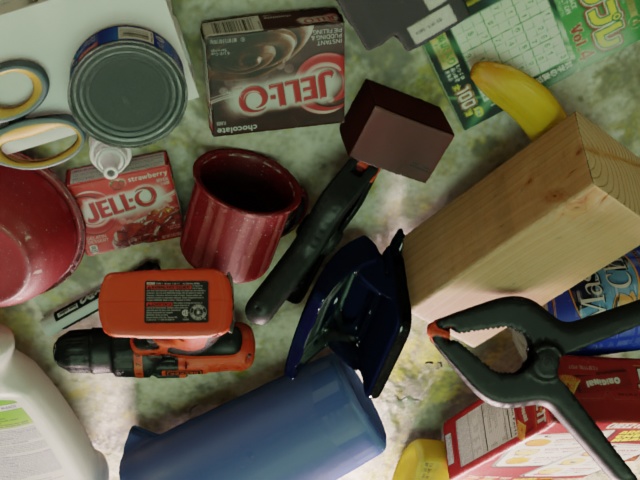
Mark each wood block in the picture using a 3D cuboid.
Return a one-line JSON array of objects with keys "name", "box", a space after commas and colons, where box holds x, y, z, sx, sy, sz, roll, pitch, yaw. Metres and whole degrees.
[{"name": "wood block", "box": [0.174, -0.004, 0.922, 0.090, 0.090, 0.206, 30, 130, -29]}]

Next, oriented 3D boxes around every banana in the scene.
[{"name": "banana", "box": [0.186, -0.087, 0.922, 0.069, 0.037, 0.197, -28, 133, 0]}]

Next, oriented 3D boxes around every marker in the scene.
[{"name": "marker", "box": [-0.197, 0.052, 0.963, 0.121, 0.020, 0.020, -28, 125, 8]}]

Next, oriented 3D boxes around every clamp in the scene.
[{"name": "clamp", "box": [0.196, 0.094, 0.902, 0.210, 0.036, 0.164, 22, 85, 1]}, {"name": "clamp", "box": [-0.006, 0.001, 0.918, 0.039, 0.120, 0.172, 31, 112, 4]}]

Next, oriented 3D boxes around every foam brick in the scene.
[{"name": "foam brick", "box": [0.063, -0.091, 0.898, 0.078, 0.051, 0.053, 18, 119, -22]}]

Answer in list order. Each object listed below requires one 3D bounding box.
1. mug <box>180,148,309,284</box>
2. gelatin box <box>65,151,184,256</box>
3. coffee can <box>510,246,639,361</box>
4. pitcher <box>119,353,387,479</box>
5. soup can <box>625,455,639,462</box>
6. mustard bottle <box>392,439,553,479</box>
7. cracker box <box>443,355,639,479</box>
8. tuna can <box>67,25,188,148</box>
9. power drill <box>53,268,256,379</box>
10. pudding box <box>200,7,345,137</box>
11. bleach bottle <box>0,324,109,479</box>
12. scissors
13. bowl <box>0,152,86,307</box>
[{"name": "mug", "box": [-0.062, -0.020, 0.906, 0.117, 0.093, 0.082, -11, 136, -38]}, {"name": "gelatin box", "box": [-0.165, -0.031, 0.906, 0.089, 0.030, 0.073, -12, 125, -4]}, {"name": "coffee can", "box": [0.258, 0.059, 1.006, 0.140, 0.103, 0.103, -6, 125, -7]}, {"name": "pitcher", "box": [-0.057, 0.220, 1.036, 0.243, 0.145, 0.149, -29, 129, 5]}, {"name": "soup can", "box": [0.353, 0.202, 1.144, 0.102, 0.068, 0.068, -1, 124, -12]}, {"name": "mustard bottle", "box": [0.178, 0.266, 1.159, 0.191, 0.058, 0.096, 9, 122, -16]}, {"name": "cracker box", "box": [0.239, 0.177, 1.042, 0.164, 0.072, 0.214, 4, 153, -20]}, {"name": "tuna can", "box": [-0.140, -0.112, 0.778, 0.086, 0.034, 0.086, -5, 125, -8]}, {"name": "power drill", "box": [-0.145, 0.077, 0.917, 0.184, 0.057, 0.188, -3, 163, -7]}, {"name": "pudding box", "box": [-0.036, -0.134, 0.856, 0.113, 0.039, 0.090, -6, 125, -7]}, {"name": "bleach bottle", "box": [-0.276, 0.155, 0.973, 0.102, 0.068, 0.251, -11, 131, 0]}, {"name": "scissors", "box": [-0.276, -0.080, 0.784, 0.201, 0.016, 0.096, -7, 123, -6]}, {"name": "bowl", "box": [-0.277, 0.002, 0.874, 0.162, 0.055, 0.162, 1, 126, 1]}]
